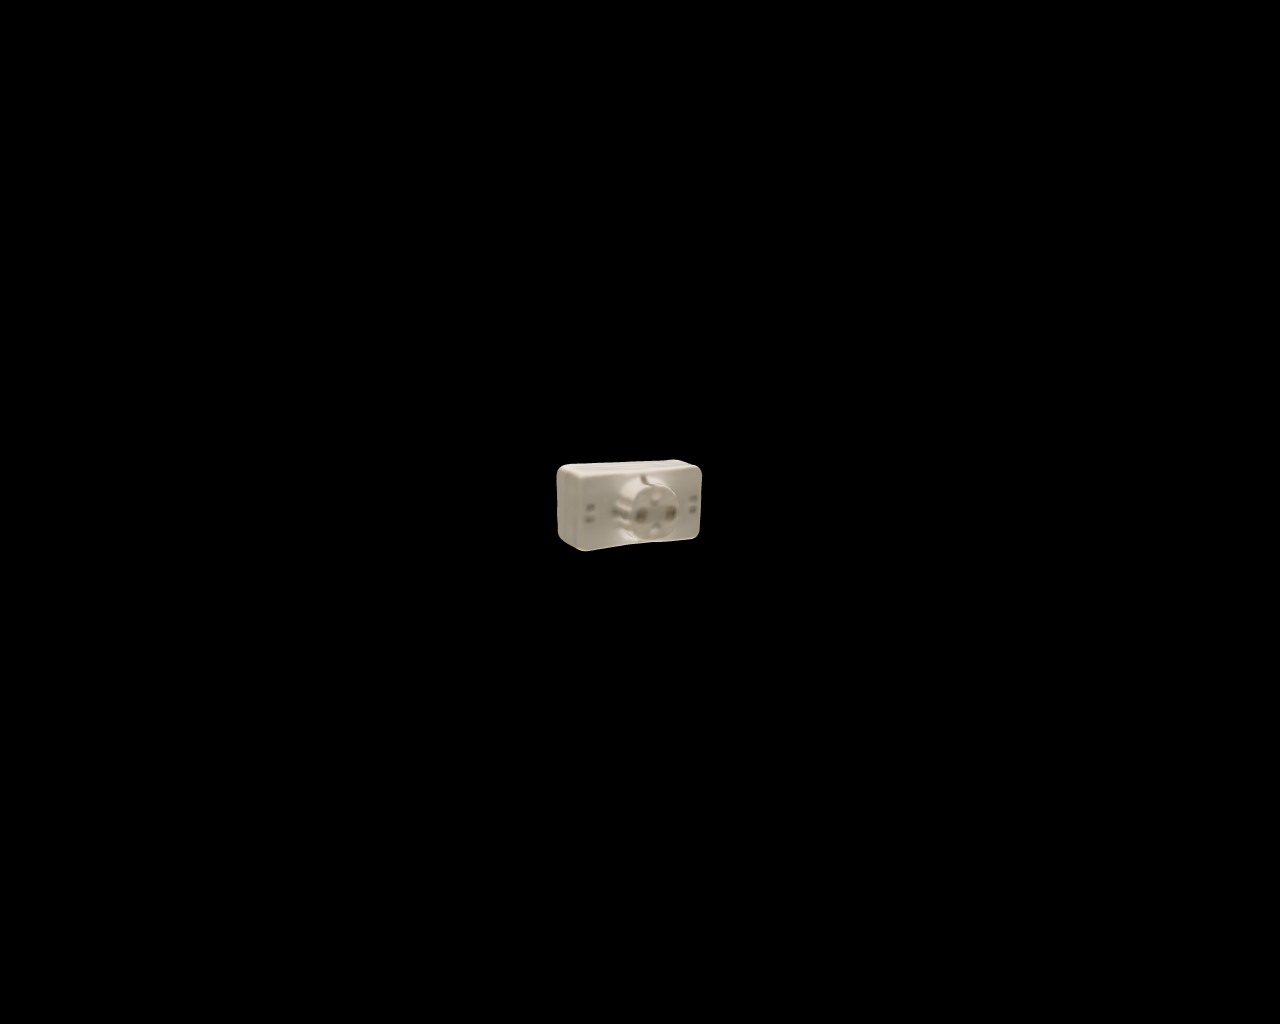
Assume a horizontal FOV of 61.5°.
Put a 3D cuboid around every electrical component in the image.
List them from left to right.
[{"bbox_3d":[0.001,-0.003,0.650,0.083,0.047,0.076,-5,12,-24],"label":"electrical component"}]
